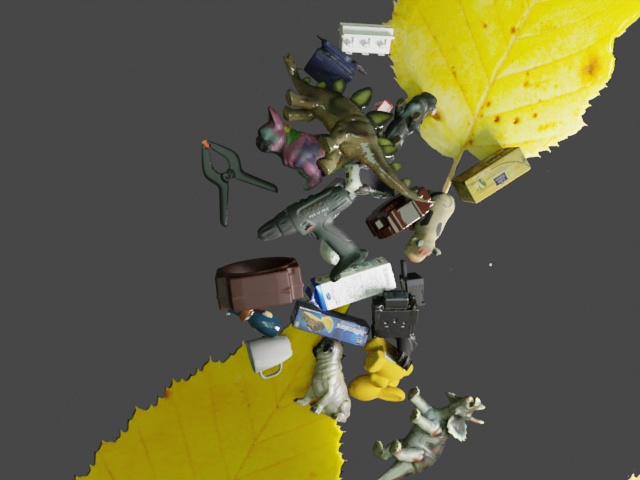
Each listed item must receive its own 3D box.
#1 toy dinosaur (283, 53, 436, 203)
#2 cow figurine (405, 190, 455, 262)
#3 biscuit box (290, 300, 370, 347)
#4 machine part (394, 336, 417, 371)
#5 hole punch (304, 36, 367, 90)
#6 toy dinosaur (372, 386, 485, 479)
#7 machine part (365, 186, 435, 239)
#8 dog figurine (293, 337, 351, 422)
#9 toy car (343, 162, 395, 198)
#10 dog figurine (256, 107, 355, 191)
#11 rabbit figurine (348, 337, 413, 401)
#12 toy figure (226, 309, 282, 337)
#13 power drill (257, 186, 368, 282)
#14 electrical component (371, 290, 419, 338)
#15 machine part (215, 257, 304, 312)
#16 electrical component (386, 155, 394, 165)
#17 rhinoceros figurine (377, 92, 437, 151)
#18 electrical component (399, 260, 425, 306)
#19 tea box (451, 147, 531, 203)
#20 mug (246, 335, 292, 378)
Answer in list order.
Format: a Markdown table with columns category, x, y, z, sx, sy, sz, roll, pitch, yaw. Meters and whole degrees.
| category | x | y | z | sx | sy | sz | roll | pitch | yaw |
| --- | --- | --- | --- | --- | --- | --- | --- | --- | --- |
| toy dinosaur | 0.071 | -0.241 | 1.209 | 0.198 | 0.105 | 0.471 | -33 | 83 | -21 |
| cow figurine | 0.279 | -0.031 | 1.363 | 0.085 | 0.127 | 0.195 | 28 | 91 | -9 |
| biscuit box | 0.027 | 0.217 | 1.395 | 0.203 | 0.063 | 0.059 | 17 | 97 | -11 |
| machine part | 0.221 | 0.277 | 1.401 | 0.039 | 0.139 | 0.084 | -39 | 106 | 24 |
| hole punch | 0.028 | -0.410 | 1.275 | 0.142 | 0.116 | 0.092 | 37 | 100 | -12 |
| toy dinosaur | 0.281 | 0.551 | 1.466 | 0.192 | 0.131 | 0.404 | 33 | 99 | -12 |
| machine part | 0.193 | -0.070 | 1.325 | 0.179 | 0.179 | 0.056 | -34 | 100 | -2 |
| dog figurine | 0.041 | 0.364 | 1.411 | 0.172 | 0.121 | 0.190 | 36 | 72 | -45 |
| toy car | 0.126 | -0.144 | 1.312 | 0.201 | 0.056 | 0.073 | 3 | 83 | -53 |
| dog figurine | -0.043 | -0.236 | 1.293 | 0.191 | 0.108 | 0.219 | -35 | 100 | -1 |
| rabbit figurine | 0.152 | 0.360 | 1.428 | 0.162 | 0.122 | 0.173 | 33 | 107 | -22 |
| toy figure | -0.172 | 0.192 | 1.364 | 0.154 | 0.058 | 0.064 | 33 | 87 | -8 |
| power drill | -0.003 | -0.004 | 1.261 | 0.232 | 0.086 | 0.207 | -35 | 96 | 3 |
| electrical component | 0.187 | 0.186 | 1.355 | 0.115 | 0.058 | 0.134 | -3 | 126 | -1 |
| machine part | -0.145 | 0.098 | 1.279 | 0.201 | 0.201 | 0.087 | -9 | 99 | -7 |
| electrical component | 0.159 | -0.216 | 1.369 | 0.063 | 0.021 | 0.094 | 18 | 95 | -12 |
| rhinoceros figurine | 0.217 | -0.288 | 1.320 | 0.073 | 0.112 | 0.190 | 37 | 83 | 23 |
| electrical component | 0.239 | 0.109 | 1.407 | 0.048 | 0.075 | 0.119 | -7 | 97 | -7 |
| tea box | 0.437 | -0.168 | 1.381 | 0.170 | 0.098 | 0.068 | -33 | 101 | -1 |
| mug | -0.125 | 0.296 | 1.376 | 0.107 | 0.081 | 0.109 | -16 | 96 | -15 |
